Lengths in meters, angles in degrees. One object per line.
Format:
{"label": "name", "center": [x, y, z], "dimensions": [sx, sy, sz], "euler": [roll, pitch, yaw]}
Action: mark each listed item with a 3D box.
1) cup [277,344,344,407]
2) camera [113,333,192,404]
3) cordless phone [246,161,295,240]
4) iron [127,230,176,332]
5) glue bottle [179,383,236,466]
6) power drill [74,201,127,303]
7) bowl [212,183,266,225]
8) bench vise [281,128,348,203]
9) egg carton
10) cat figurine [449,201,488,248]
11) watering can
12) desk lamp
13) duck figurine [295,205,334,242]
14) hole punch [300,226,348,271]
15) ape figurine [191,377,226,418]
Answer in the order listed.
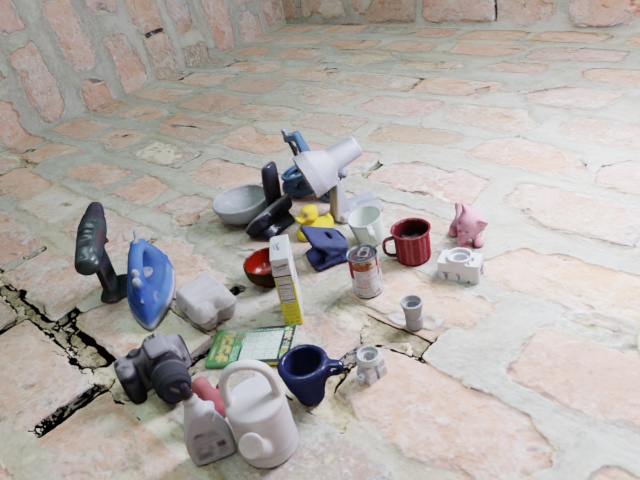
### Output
{"label": "cup", "center": [-0.009, 0.247, 1.019], "dimensions": [0.117, 0.095, 0.091], "euler": [-5, 33, 13]}
{"label": "camera", "center": [-0.315, 0.255, 1.110], "dimensions": [0.143, 0.101, 0.136], "euler": [-26, 35, -19]}
{"label": "cordless phone", "center": [-0.147, -0.106, 1.526], "dimensions": [0.093, 0.185, 0.148], "euler": [10, 39, 31]}
{"label": "iron", "center": [-0.422, 0.087, 1.368], "dimensions": [0.118, 0.142, 0.257], "euler": [-17, 33, -6]}
{"label": "glue bottle", "center": [-0.195, 0.296, 0.937], "dimensions": [0.078, 0.173, 0.037], "euler": [-18, 33, -7]}
{"label": "power drill", "center": [-0.541, 0.040, 1.420], "dimensions": [0.075, 0.209, 0.229], "euler": [-15, 32, -2]}
{"label": "bowl", "center": [-0.218, -0.091, 1.630], "dimensions": [0.167, 0.075, 0.167], "euler": [-9, 33, 6]}
{"label": "bench vise", "center": [-0.025, -0.221, 1.626], "dimensions": [0.207, 0.220, 0.121], "euler": [-6, 33, 11]}
{"label": "egg carton", "center": [-0.260, 0.138, 1.299], "dimensions": [0.107, 0.069, 0.149], "euler": [-31, 37, -26]}
{"label": "cat figurine", "center": [0.339, -0.042, 1.317], "dimensions": [0.067, 0.118, 0.127], "euler": [-15, 33, -3]}
{"label": "watering can", "center": [-0.100, 0.273, 0.919], "dimensions": [0.101, 0.194, 0.172], "euler": [-23, 34, -15]}
{"label": "desk lamp", "center": [0.046, -0.157, 1.508], "dimensions": [0.203, 0.214, 0.117], "euler": [-20, 33, -10]}
{"label": "duck figurine", "center": [-0.018, -0.053, 1.491], "dimensions": [0.105, 0.086, 0.077], "euler": [-22, 33, -13]}
{"label": "hole punch", "center": [0.013, 0.005, 1.386], "dimensions": [0.101, 0.091, 0.108], "euler": [-21, 33, -11]}
{"label": "ape figurine", "center": [-0.205, 0.283, 1.036], "dimensions": [0.078, 0.092, 0.076], "euler": [-19, 33, -9]}
